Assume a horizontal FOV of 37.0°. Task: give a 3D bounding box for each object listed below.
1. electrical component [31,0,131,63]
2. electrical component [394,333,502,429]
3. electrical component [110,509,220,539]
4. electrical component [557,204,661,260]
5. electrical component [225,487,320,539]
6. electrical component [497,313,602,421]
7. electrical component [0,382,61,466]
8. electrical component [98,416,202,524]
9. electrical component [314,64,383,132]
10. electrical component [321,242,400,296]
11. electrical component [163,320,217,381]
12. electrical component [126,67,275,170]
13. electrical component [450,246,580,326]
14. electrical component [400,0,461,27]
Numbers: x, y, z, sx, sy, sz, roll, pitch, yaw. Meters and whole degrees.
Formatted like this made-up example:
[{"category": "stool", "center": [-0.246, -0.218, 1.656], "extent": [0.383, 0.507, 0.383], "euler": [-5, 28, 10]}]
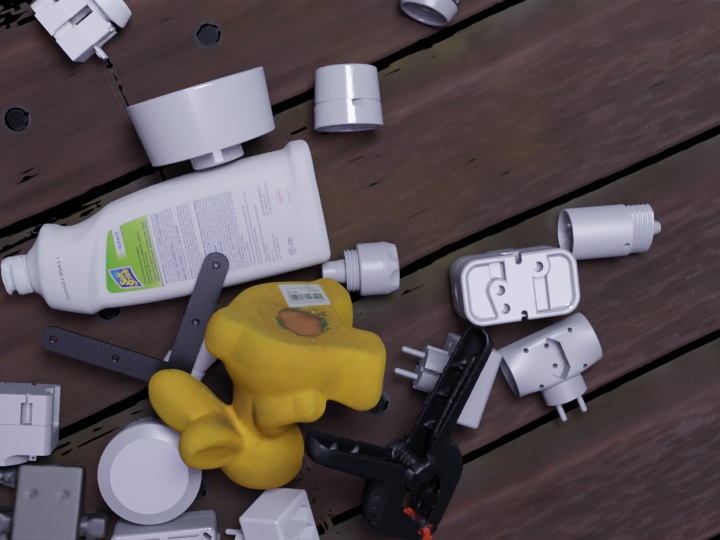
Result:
[{"category": "electrical component", "center": [-0.212, -0.196, 0.833], "extent": [0.055, 0.048, 0.066], "euler": [-39, 98, 5]}, {"category": "electrical component", "center": [0.067, 0.085, 0.886], "extent": [0.077, 0.047, 0.065], "euler": [19, 92, -8]}, {"category": "electrical component", "center": [-0.148, 0.230, 0.864], "extent": [0.096, 0.061, 0.061], "euler": [-4, 95, -7]}, {"category": "electrical component", "center": [0.211, -0.032, 0.897], "extent": [0.081, 0.043, 0.043], "euler": [-5, 95, -7]}, {"category": "electrical component", "center": [-0.077, 0.224, 0.877], "extent": [0.076, 0.047, 0.083], "euler": [-3, 112, 30]}, {"category": "electrical component", "center": [0.165, 0.087, 0.900], "extent": [0.077, 0.043, 0.079], "euler": [-25, 96, -4]}, {"category": "electrical component", "center": [-0.285, 0.120, 0.845], "extent": [0.089, 0.050, 0.055], "euler": [3, 94, -7]}, {"category": "electrical component", "center": [-0.167, 0.158, 0.862], "extent": [0.080, 0.051, 0.080], "euler": [-1, 94, -7]}, {"category": "electrical component", "center": [-0.010, -0.137, 0.858], "extent": [0.055, 0.055, 0.047], "euler": [-3, 91, -7]}, {"category": "electrical component", "center": [0.000, 0.000, 0.874], "extent": [0.062, 0.043, 0.043], "euler": [-4, 95, -4]}, {"category": "electrical component", "center": [-0.137, 0.071, 0.865], "extent": [0.044, 0.044, 0.065], "euler": [34, 95, -8]}, {"category": "electrical component", "center": [-0.117, -0.111, 0.822], "extent": [0.108, 0.108, 0.060], "euler": [-18, 102, -5]}, {"category": "electrical component", "center": [0.125, 0.012, 0.882], "extent": [0.095, 0.059, 0.053], "euler": [-8, 95, -6]}, {"category": "electrical component", "center": [0.061, -0.230, 0.864], "extent": [0.066, 0.048, 0.055], "euler": [22, 84, -8]}]
